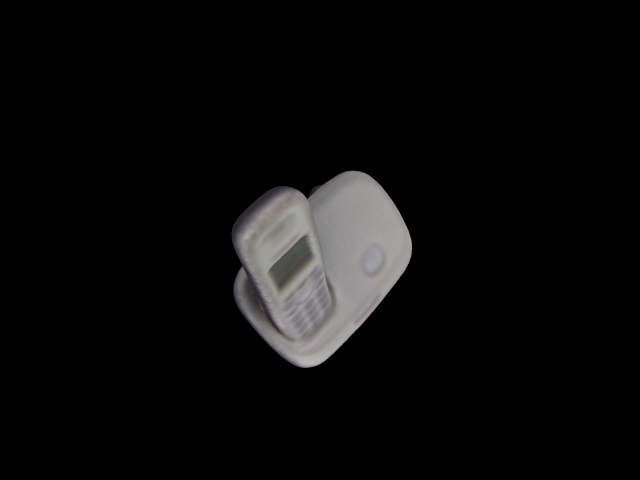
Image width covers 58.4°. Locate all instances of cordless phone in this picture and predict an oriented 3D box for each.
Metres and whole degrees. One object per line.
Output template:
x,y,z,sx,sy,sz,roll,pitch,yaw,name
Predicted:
0.004,0.001,0.400,0.094,0.185,0.148,37,71,15,cordless phone
